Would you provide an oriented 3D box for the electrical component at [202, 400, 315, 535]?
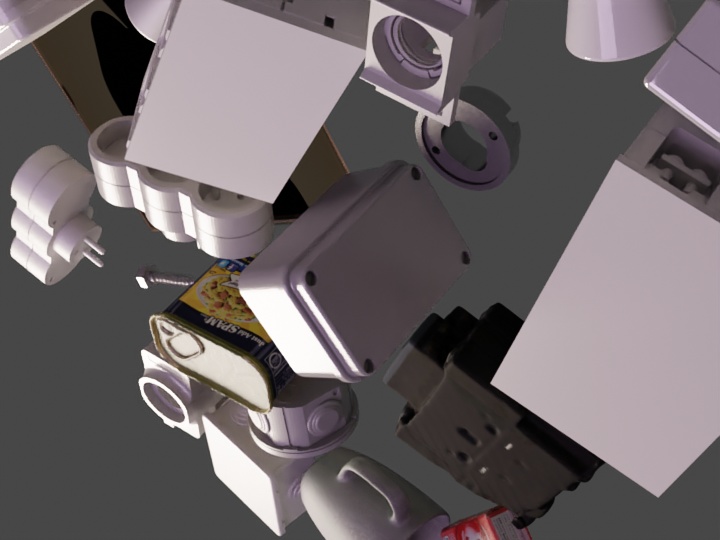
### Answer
[{"bbox_3d":[-0.079,0.156,0.888,0.100,0.048,0.099,36,147,32],"label":"electrical component"}]

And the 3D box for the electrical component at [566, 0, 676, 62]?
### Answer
[{"bbox_3d":[0.101,-0.118,0.429,0.045,0.045,0.055,12,135,36],"label":"electrical component"}]

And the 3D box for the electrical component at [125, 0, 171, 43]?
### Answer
[{"bbox_3d":[-0.095,-0.157,0.586,0.044,0.044,0.065,49,140,-9],"label":"electrical component"}]

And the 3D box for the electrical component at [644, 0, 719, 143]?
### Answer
[{"bbox_3d":[0.151,-0.090,0.399,0.047,0.066,0.076,39,117,6],"label":"electrical component"}]

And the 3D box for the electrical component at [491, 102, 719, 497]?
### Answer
[{"bbox_3d":[0.147,0.019,0.517,0.105,0.060,0.186,34,145,12],"label":"electrical component"}]

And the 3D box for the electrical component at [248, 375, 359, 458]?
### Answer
[{"bbox_3d":[-0.043,0.091,0.768,0.080,0.080,0.051,18,134,31],"label":"electrical component"}]

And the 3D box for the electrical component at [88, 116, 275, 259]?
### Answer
[{"bbox_3d":[-0.118,-0.044,0.719,0.138,0.052,0.073,26,143,23],"label":"electrical component"}]

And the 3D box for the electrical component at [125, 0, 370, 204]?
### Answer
[{"bbox_3d":[-0.060,-0.108,0.563,0.089,0.061,0.150,16,149,-16],"label":"electrical component"}]

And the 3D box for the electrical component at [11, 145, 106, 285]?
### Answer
[{"bbox_3d":[-0.229,-0.031,0.844,0.074,0.052,0.138,38,146,7],"label":"electrical component"}]

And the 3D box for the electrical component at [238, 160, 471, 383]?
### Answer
[{"bbox_3d":[0.000,0.000,0.597,0.057,0.113,0.078,-5,124,51],"label":"electrical component"}]

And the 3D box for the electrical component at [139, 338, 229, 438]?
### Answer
[{"bbox_3d":[-0.144,0.091,0.888,0.050,0.055,0.089,27,143,22],"label":"electrical component"}]

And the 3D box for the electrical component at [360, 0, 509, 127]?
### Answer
[{"bbox_3d":[0.036,-0.111,0.484,0.042,0.063,0.081,29,144,17],"label":"electrical component"}]

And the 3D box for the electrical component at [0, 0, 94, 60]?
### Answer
[{"bbox_3d":[-0.218,-0.168,0.663,0.113,0.078,0.057,-10,117,49],"label":"electrical component"}]
